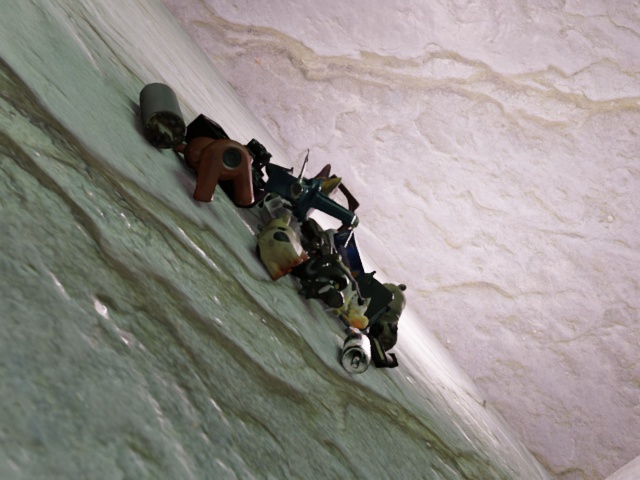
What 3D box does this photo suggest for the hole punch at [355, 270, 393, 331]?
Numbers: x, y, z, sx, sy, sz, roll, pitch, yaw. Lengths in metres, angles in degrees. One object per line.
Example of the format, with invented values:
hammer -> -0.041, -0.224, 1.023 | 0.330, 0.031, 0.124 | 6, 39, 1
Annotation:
hole punch -> 0.120, 0.162, 1.411 | 0.116, 0.142, 0.092 | 45, -19, 30

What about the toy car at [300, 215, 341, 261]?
toy car -> -0.003, -0.004, 1.353 | 0.089, 0.053, 0.202 | 46, 5, -30

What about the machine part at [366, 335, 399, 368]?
machine part -> 0.149, 0.278, 1.297 | 0.138, 0.039, 0.084 | 41, 19, -57

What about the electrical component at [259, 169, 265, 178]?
electrical component -> -0.201, -0.217, 1.566 | 0.047, 0.075, 0.119 | 46, 12, -37

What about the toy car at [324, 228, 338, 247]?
toy car -> 0.023, 0.014, 1.638 | 0.109, 0.103, 0.162 | 50, 9, -7

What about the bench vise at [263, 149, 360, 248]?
bench vise -> -0.011, -0.092, 1.252 | 0.240, 0.129, 0.223 | 28, -12, -7

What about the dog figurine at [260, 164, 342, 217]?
dog figurine -> -0.048, -0.132, 1.490 | 0.191, 0.219, 0.109 | 43, 7, -47

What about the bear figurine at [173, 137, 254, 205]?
bear figurine -> -0.213, -0.138, 1.045 | 0.120, 0.131, 0.196 | 2, 4, -34

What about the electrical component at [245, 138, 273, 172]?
electrical component -> -0.188, -0.204, 1.403 | 0.058, 0.115, 0.134 | 46, 7, 2

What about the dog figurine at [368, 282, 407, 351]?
dog figurine -> 0.198, 0.208, 1.484 | 0.121, 0.172, 0.191 | 36, 5, -23

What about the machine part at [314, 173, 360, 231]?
machine part -> 0.013, -0.101, 1.750 | 0.201, 0.201, 0.087 | 49, 4, -6

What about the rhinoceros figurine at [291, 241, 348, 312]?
rhinoceros figurine -> -0.005, 0.077, 1.151 | 0.191, 0.112, 0.073 | 40, -31, 47

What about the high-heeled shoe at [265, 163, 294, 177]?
high-heeled shoe -> -0.124, -0.147, 1.580 | 0.086, 0.145, 0.249 | 18, 12, 13

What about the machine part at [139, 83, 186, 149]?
machine part -> -0.306, -0.243, 1.040 | 0.079, 0.079, 0.243 | 45, 8, -37

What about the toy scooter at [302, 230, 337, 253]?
toy scooter -> 0.009, 0.048, 1.491 | 0.135, 0.075, 0.184 | 47, 0, -31

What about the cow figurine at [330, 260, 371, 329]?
cow figurine -> 0.061, 0.126, 1.254 | 0.167, 0.098, 0.068 | 47, -32, -9

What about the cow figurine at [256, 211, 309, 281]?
cow figurine -> -0.085, 0.007, 1.118 | 0.127, 0.085, 0.195 | 57, 8, 0

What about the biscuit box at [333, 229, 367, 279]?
biscuit box -> 0.091, 0.070, 1.466 | 0.063, 0.059, 0.202 | -90, 163, -60

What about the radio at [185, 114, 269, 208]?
radio -> -0.217, -0.181, 1.271 | 0.229, 0.073, 0.131 | 53, 9, 7
